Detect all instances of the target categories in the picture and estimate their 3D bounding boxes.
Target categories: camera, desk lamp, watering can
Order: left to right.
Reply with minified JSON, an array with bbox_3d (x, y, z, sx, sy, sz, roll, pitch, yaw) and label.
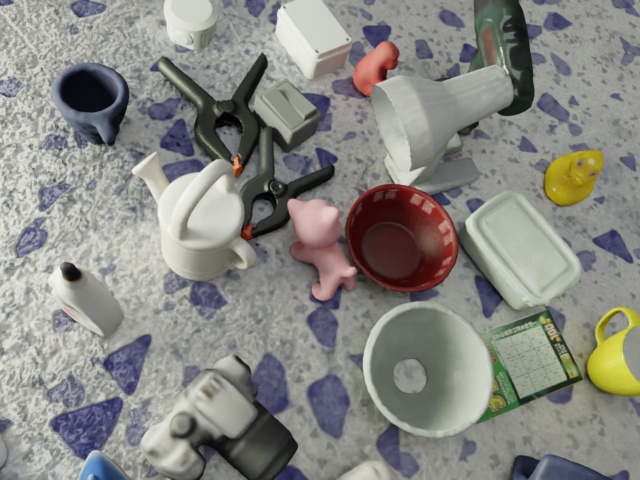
[{"bbox_3d":[-0.147,-0.032,0.676,0.173,0.194,0.101,20,64,-4],"label":"watering can"},{"bbox_3d":[-0.101,0.217,0.631,0.137,0.100,0.143,40,64,6],"label":"camera"},{"bbox_3d":[0.157,-0.150,0.788,0.203,0.213,0.118,-18,72,-19],"label":"desk lamp"}]

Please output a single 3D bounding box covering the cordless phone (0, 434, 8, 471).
[{"bbox_3d":[-0.384,0.176,0.535,0.094,0.185,0.147,-38,79,-24],"label":"cordless phone"}]

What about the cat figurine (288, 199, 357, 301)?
[{"bbox_3d":[0.007,0.003,0.740,0.067,0.117,0.127,-28,76,-22],"label":"cat figurine"}]

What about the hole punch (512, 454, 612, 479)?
[{"bbox_3d":[0.289,0.319,0.684,0.108,0.091,0.101,24,64,-2],"label":"hole punch"}]

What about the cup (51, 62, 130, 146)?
[{"bbox_3d":[-0.290,-0.159,0.752,0.092,0.095,0.117,-22,74,-21],"label":"cup"}]

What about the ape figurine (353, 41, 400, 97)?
[{"bbox_3d":[0.096,-0.270,0.892,0.076,0.092,0.078,19,64,-4],"label":"ape figurine"}]

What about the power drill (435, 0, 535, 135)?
[{"bbox_3d":[0.239,-0.267,0.860,0.076,0.208,0.229,-7,69,-15],"label":"power drill"}]

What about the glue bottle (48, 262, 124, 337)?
[{"bbox_3d":[-0.260,0.057,0.623,0.078,0.173,0.037,30,64,1],"label":"glue bottle"}]

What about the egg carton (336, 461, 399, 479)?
[{"bbox_3d":[0.036,0.321,0.636,0.150,0.069,0.107,-27,76,-22],"label":"egg carton"}]

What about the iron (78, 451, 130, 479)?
[{"bbox_3d":[-0.199,0.326,0.539,0.119,0.141,0.258,-14,71,-18],"label":"iron"}]

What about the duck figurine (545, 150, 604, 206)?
[{"bbox_3d":[0.411,-0.111,0.901,0.077,0.086,0.105,41,65,6],"label":"duck figurine"}]

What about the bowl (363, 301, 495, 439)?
[{"bbox_3d":[0.127,0.166,0.721,0.167,0.074,0.167,5,66,-11],"label":"bowl"}]
